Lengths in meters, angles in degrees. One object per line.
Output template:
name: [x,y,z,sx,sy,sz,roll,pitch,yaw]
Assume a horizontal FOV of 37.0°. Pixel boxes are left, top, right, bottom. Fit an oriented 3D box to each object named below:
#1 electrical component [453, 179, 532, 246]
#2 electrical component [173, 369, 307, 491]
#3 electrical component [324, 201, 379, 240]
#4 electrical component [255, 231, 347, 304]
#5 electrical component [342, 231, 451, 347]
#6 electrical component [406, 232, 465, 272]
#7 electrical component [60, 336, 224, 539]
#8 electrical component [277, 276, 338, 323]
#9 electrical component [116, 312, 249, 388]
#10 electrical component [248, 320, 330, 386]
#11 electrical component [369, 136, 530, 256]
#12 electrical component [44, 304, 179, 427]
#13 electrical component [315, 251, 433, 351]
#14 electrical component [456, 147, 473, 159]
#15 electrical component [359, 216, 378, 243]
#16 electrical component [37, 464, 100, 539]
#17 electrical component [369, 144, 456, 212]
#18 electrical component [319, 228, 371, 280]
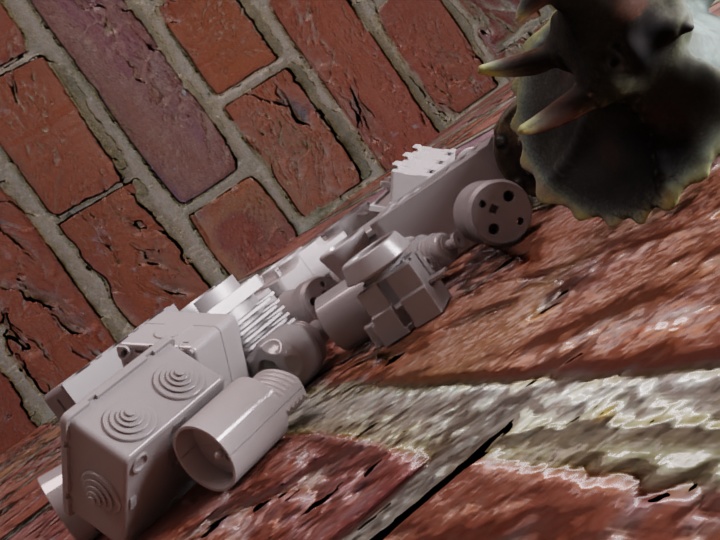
electrical component: [0.090,-0.039,0.729,0.045,0.045,0.055,-36,6,-2]
electrical component: [-0.064,0.085,0.616,0.043,0.043,0.081,-30,8,43]
electrical component: [-0.001,-0.033,1.158,0.089,0.055,0.050,-36,6,-7]
electrical component: [-0.089,0.039,1.060,0.186,0.060,0.105,-38,6,-23]
electrical component: [0.021,0.009,0.674,0.066,0.055,0.048,-33,6,20]
electrical component: [0.042,-0.005,0.756,0.078,0.040,0.040,-30,8,40]
electrical component: [-0.126,0.102,0.630,0.100,0.048,0.099,-41,-28,-43]
electrical component: [-0.042,0.032,0.919,0.045,0.045,0.055,-39,7,-34]
electrical component: [-0.110,0.079,0.715,0.062,0.096,0.061,1,24,27]
electrical component: [-0.044,0.056,0.739,0.043,0.043,0.062,-31,6,42]
electrical component: [0.072,-0.047,0.836,0.113,0.057,0.078,-34,6,16]
electrical component: [-0.226,0.116,1.076,0.150,0.089,0.062,-40,7,-40]
electrical component: [0.014,0.016,0.725,0.081,0.043,0.043,-34,6,19]
electrical component: [0.131,-0.114,1.133,0.044,0.044,0.065,-32,1,30]
electrical component: [0.035,-0.029,0.944,0.100,0.048,0.099,-34,6,10]
electrical component: [-0.181,0.149,0.723,0.047,0.055,0.055,-33,5,-16]
electrical component: [0.066,-0.088,1.121,0.079,0.063,0.121,9,21,15]
electrical component: [0.000,0.000,0.880,0.045,0.055,0.045,-35,6,4]
